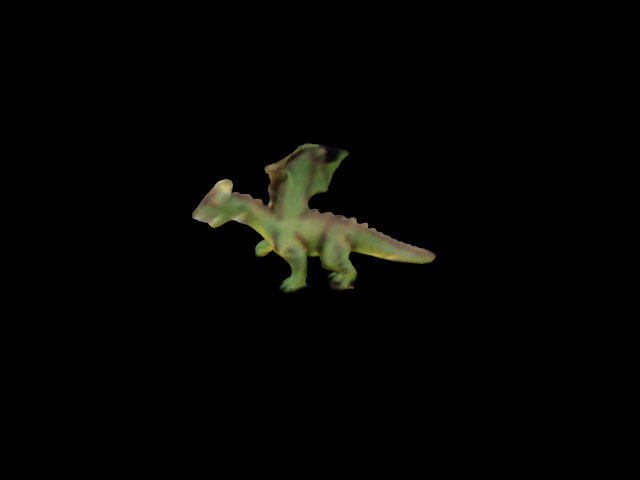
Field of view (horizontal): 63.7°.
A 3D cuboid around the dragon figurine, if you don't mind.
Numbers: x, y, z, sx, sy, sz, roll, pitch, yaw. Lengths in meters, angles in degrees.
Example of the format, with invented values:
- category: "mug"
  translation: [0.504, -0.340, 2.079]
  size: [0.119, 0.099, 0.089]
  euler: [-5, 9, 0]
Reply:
- category: "dragon figurine"
  translation: [0.003, -0.043, 0.850]
  size: [0.411, 0.237, 0.125]
  euler: [-5, 37, -7]
